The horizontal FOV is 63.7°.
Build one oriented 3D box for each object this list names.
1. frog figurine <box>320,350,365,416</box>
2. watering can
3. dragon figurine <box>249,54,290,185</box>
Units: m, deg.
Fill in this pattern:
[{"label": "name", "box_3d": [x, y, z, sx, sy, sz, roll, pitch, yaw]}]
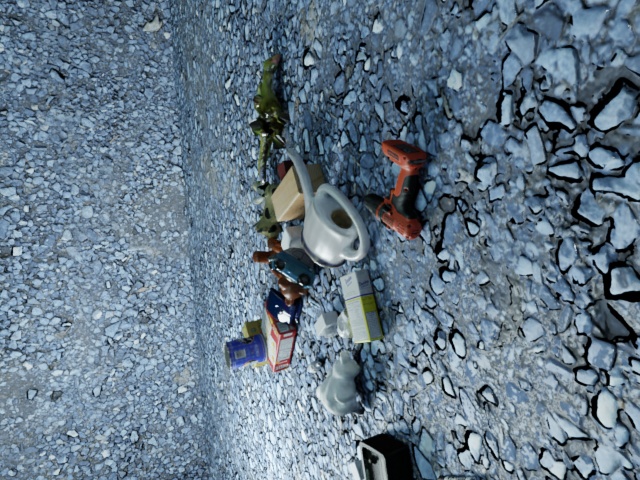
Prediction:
[{"label": "frog figurine", "box_3d": [0.055, 0.386, 1.390, 0.140, 0.123, 0.156, -106, 7, -63]}, {"label": "watering can", "box_3d": [0.004, -0.068, 1.353, 0.352, 0.105, 0.219, 51, 142, 25]}, {"label": "dragon figurine", "box_3d": [-0.179, -0.414, 1.719, 0.248, 0.122, 0.401, -102, 21, -51]}]
